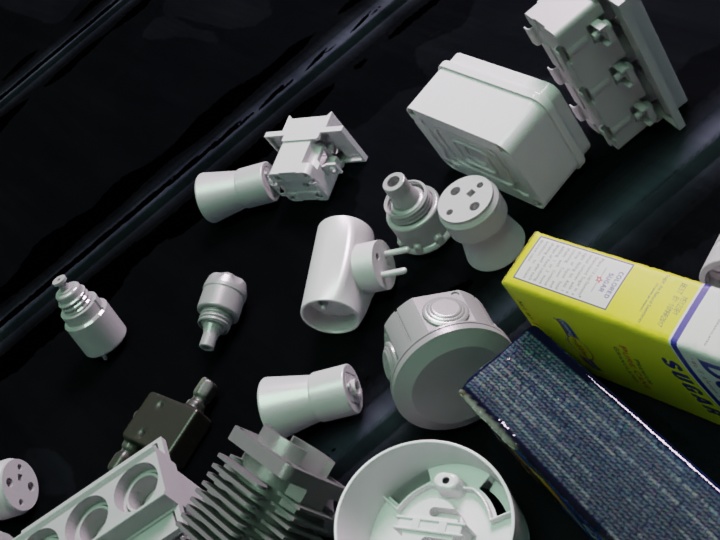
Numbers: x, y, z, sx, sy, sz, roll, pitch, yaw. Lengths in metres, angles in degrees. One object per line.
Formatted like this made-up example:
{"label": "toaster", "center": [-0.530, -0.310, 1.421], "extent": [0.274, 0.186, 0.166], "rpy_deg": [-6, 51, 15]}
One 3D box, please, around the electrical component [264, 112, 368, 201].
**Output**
{"label": "electrical component", "center": [-0.041, -0.092, 0.887], "extent": [0.081, 0.042, 0.063], "rpy_deg": [1, 57, 36]}

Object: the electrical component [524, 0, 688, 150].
{"label": "electrical component", "center": [0.165, -0.143, 0.727], "extent": [0.063, 0.121, 0.078], "rpy_deg": [-40, 42, 4]}

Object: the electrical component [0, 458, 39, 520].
{"label": "electrical component", "center": [-0.283, 0.172, 0.830], "extent": [0.055, 0.045, 0.045], "rpy_deg": [-20, 46, 19]}

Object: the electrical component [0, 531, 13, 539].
{"label": "electrical component", "center": [-0.285, 0.217, 0.793], "extent": [0.055, 0.045, 0.045], "rpy_deg": [-14, 48, 25]}

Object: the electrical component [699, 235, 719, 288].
{"label": "electrical component", "center": [0.230, -0.006, 0.617], "extent": [0.055, 0.055, 0.047], "rpy_deg": [8, 56, 39]}

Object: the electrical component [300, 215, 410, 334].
{"label": "electrical component", "center": [0.000, 0.000, 0.778], "extent": [0.079, 0.044, 0.077], "rpy_deg": [-12, 49, 27]}

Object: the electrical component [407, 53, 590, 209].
{"label": "electrical component", "center": [0.099, -0.102, 0.771], "extent": [0.057, 0.078, 0.113], "rpy_deg": [-50, 43, -8]}

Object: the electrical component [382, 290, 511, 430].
{"label": "electrical component", "center": [0.054, 0.056, 0.668], "extent": [0.080, 0.080, 0.051], "rpy_deg": [-33, 37, 7]}

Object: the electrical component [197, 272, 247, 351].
{"label": "electrical component", "center": [-0.110, 0.034, 0.834], "extent": [0.035, 0.035, 0.061], "rpy_deg": [-6, 54, 32]}

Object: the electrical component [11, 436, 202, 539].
{"label": "electrical component", "center": [-0.167, 0.181, 0.727], "extent": [0.121, 0.063, 0.078], "rpy_deg": [-34, 43, 6]}

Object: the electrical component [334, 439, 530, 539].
{"label": "electrical component", "center": [0.043, 0.149, 0.606], "extent": [0.099, 0.064, 0.099], "rpy_deg": [-19, 46, 21]}

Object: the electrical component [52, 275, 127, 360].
{"label": "electrical component", "center": [-0.226, 0.037, 0.885], "extent": [0.040, 0.078, 0.040], "rpy_deg": [-21, 32, 14]}

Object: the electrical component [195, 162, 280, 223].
{"label": "electrical component", "center": [-0.101, -0.068, 0.910], "extent": [0.065, 0.044, 0.044], "rpy_deg": [-13, 48, 20]}

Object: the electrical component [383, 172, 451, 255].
{"label": "electrical component", "center": [0.038, -0.045, 0.776], "extent": [0.048, 0.062, 0.048], "rpy_deg": [-19, 46, 21]}

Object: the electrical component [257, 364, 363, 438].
{"label": "electrical component", "center": [-0.031, 0.087, 0.730], "extent": [0.065, 0.044, 0.044], "rpy_deg": [-16, 47, 17]}

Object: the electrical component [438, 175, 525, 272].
{"label": "electrical component", "center": [0.083, -0.032, 0.739], "extent": [0.045, 0.055, 0.045], "rpy_deg": [-19, 46, 21]}
